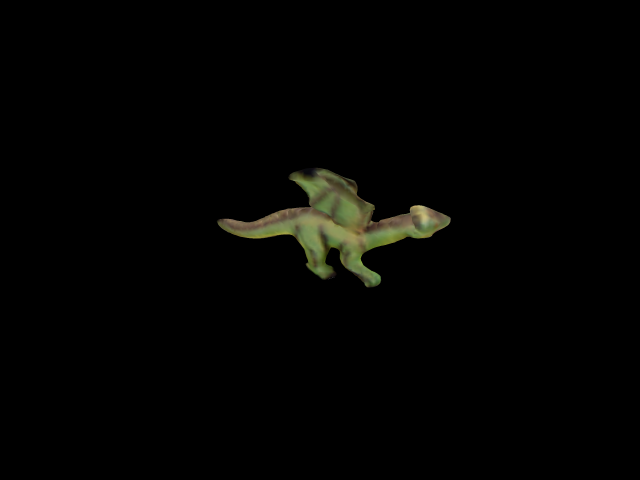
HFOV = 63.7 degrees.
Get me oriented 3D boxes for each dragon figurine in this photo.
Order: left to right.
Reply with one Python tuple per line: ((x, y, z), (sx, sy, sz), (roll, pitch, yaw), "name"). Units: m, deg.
((0.003, -0.043, 0.850), (0.410, 0.125, 0.237), (10, -35, 7), "dragon figurine")
